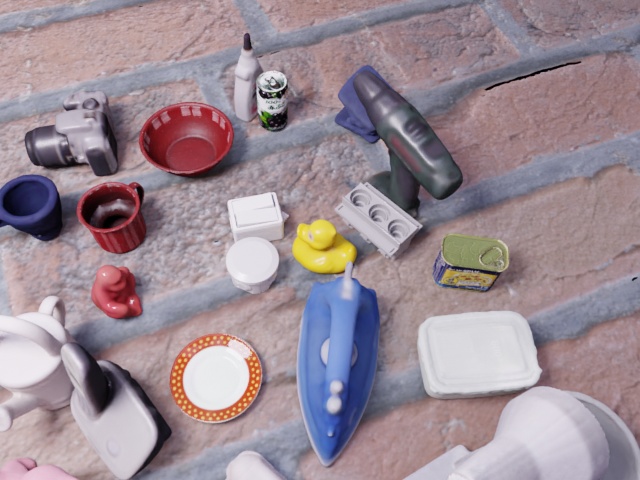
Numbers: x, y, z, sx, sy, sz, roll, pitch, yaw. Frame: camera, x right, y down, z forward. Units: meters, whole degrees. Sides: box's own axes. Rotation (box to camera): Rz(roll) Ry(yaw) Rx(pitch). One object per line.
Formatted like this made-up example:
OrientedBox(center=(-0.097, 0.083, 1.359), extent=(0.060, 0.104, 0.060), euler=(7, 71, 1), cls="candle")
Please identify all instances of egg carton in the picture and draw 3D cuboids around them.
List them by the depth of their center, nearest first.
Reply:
OrientedBox(center=(-0.071, 0.343, 0.704), extent=(0.150, 0.069, 0.107), euler=(36, 64, 17), cls="egg carton")

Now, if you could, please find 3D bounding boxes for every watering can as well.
OrientedBox(center=(-0.369, 0.151, 0.729), extent=(0.101, 0.194, 0.172), euler=(-11, 61, -9), cls="watering can")

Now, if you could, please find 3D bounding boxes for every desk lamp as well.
OrientedBox(center=(0.206, 0.279, 0.674), extent=(0.203, 0.213, 0.117), euler=(-25, 64, -17), cls="desk lamp")

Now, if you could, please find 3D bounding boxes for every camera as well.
OrientedBox(center=(-0.427, -0.185, 0.979), extent=(0.137, 0.101, 0.143), euler=(-11, 60, -9), cls="camera")

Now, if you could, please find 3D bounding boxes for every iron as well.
OrientedBox(center=(0.026, 0.161, 0.776), extent=(0.118, 0.141, 0.258), euler=(6, 59, 1), cls="iron")

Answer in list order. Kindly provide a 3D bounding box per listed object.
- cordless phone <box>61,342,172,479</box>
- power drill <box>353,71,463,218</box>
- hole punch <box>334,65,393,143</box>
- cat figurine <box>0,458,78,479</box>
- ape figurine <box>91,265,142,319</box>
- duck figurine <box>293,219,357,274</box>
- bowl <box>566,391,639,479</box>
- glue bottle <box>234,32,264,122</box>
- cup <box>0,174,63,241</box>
OrientedBox(center=(-0.263, 0.207, 0.707), extent=(0.147, 0.185, 0.094), euler=(41, 66, 19), cls="cordless phone")
OrientedBox(center=(0.123, -0.130, 0.915), extent=(0.076, 0.208, 0.229), euler=(-34, 67, -21), cls="power drill")
OrientedBox(center=(0.093, -0.253, 1.054), extent=(0.101, 0.091, 0.109), euler=(32, 63, 15), cls="hole punch")
OrientedBox(center=(-0.347, 0.300, 0.686), extent=(0.127, 0.118, 0.067), euler=(15, 60, 6), cls="cat figurine")
OrientedBox(center=(-0.302, 0.069, 0.841), extent=(0.076, 0.092, 0.078), euler=(14, 60, 5), cls="ape figurine")
OrientedBox(center=(0.008, 0.003, 0.901), extent=(0.104, 0.086, 0.077), euler=(16, 60, 6), cls="duck figurine")
OrientedBox(center=(0.326, 0.290, 0.755), extent=(0.167, 0.075, 0.167), euler=(1, 59, -2), cls="bowl")
OrientedBox(center=(-0.126, -0.295, 1.019), extent=(0.037, 0.173, 0.078), euler=(23, 61, 11), cls="glue bottle")
OrientedBox(center=(-0.453, -0.034, 0.892), extent=(0.118, 0.095, 0.091), euler=(-33, 66, -20), cls="cup")
